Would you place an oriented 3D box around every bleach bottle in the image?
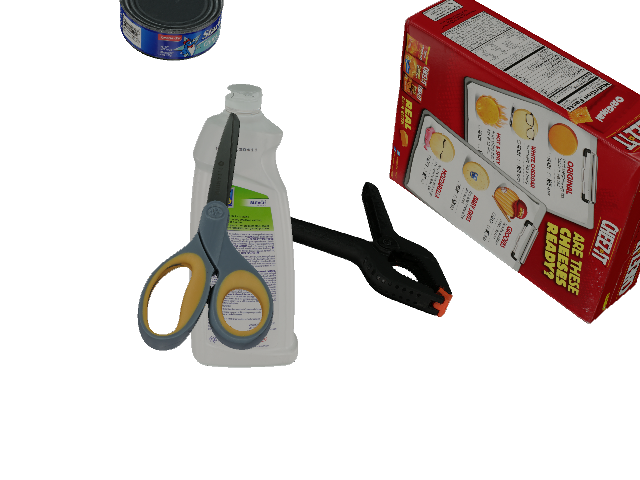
[{"bbox_3d":[-0.064,-0.012,0.946,0.102,0.251,0.068,0,22,-11],"label":"bleach bottle"}]

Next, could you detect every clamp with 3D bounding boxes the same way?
[{"bbox_3d":[0.060,0.015,1.221,0.164,0.036,0.210,-18,50,-37],"label":"clamp"}]

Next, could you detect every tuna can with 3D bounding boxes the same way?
[{"bbox_3d":[-0.125,-0.189,0.891,0.086,0.086,0.034,0,-39,-11],"label":"tuna can"}]

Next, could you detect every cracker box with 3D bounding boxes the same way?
[{"bbox_3d":[0.154,-0.065,0.803,0.072,0.164,0.214,-34,56,-29],"label":"cracker box"}]

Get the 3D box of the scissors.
[{"bbox_3d":[-0.057,-0.004,0.730,0.096,0.201,0.016,20,-35,7],"label":"scissors"}]
